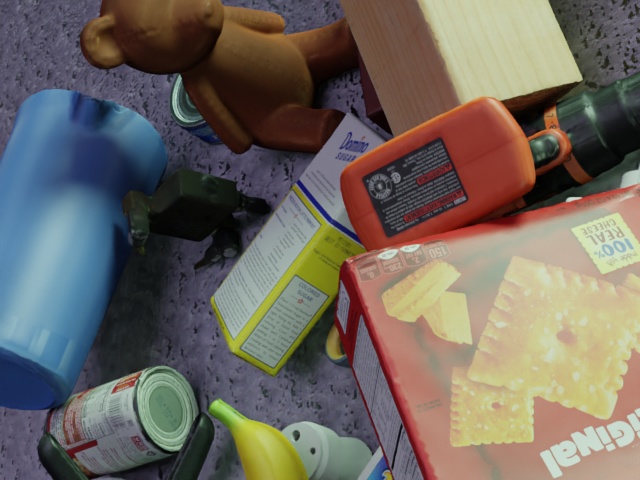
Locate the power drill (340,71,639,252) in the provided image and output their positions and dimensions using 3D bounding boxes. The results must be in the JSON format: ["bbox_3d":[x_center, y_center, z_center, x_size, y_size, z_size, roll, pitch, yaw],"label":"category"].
[{"bbox_3d":[0.110,-0.045,0.597,0.185,0.187,0.057,-29,81,29],"label":"power drill"}]

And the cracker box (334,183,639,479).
[{"bbox_3d":[0.116,0.087,0.483,0.164,0.072,0.214,-13,55,-11],"label":"cracker box"}]

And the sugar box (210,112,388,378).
[{"bbox_3d":[-0.005,0.001,0.751,0.176,0.048,0.093,-50,26,7],"label":"sugar box"}]

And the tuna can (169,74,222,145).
[{"bbox_3d":[-0.088,-0.127,0.910,0.086,0.033,0.086,-19,58,34],"label":"tuna can"}]

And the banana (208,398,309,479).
[{"bbox_3d":[-0.038,0.196,0.632,0.070,0.037,0.198,-1,76,24],"label":"banana"}]

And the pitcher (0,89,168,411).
[{"bbox_3d":[-0.217,0.013,0.860,0.145,0.149,0.242,-10,49,30],"label":"pitcher"}]

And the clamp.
[{"bbox_3d":[-0.136,0.203,0.736,0.039,0.120,0.171,134,138,-82],"label":"clamp"}]

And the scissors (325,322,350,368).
[{"bbox_3d":[0.046,0.062,0.667,0.096,0.016,0.202,-64,22,13],"label":"scissors"}]

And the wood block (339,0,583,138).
[{"bbox_3d":[0.070,-0.165,0.677,0.206,0.090,0.091,69,156,10],"label":"wood block"}]

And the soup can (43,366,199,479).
[{"bbox_3d":[-0.151,0.140,0.810,0.102,0.068,0.068,-22,56,32],"label":"soup can"}]

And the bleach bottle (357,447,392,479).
[{"bbox_3d":[0.071,0.152,0.616,0.251,0.068,0.103,-55,45,9],"label":"bleach bottle"}]

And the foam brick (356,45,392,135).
[{"bbox_3d":[0.064,-0.116,0.758,0.051,0.052,0.078,-26,53,30],"label":"foam brick"}]
